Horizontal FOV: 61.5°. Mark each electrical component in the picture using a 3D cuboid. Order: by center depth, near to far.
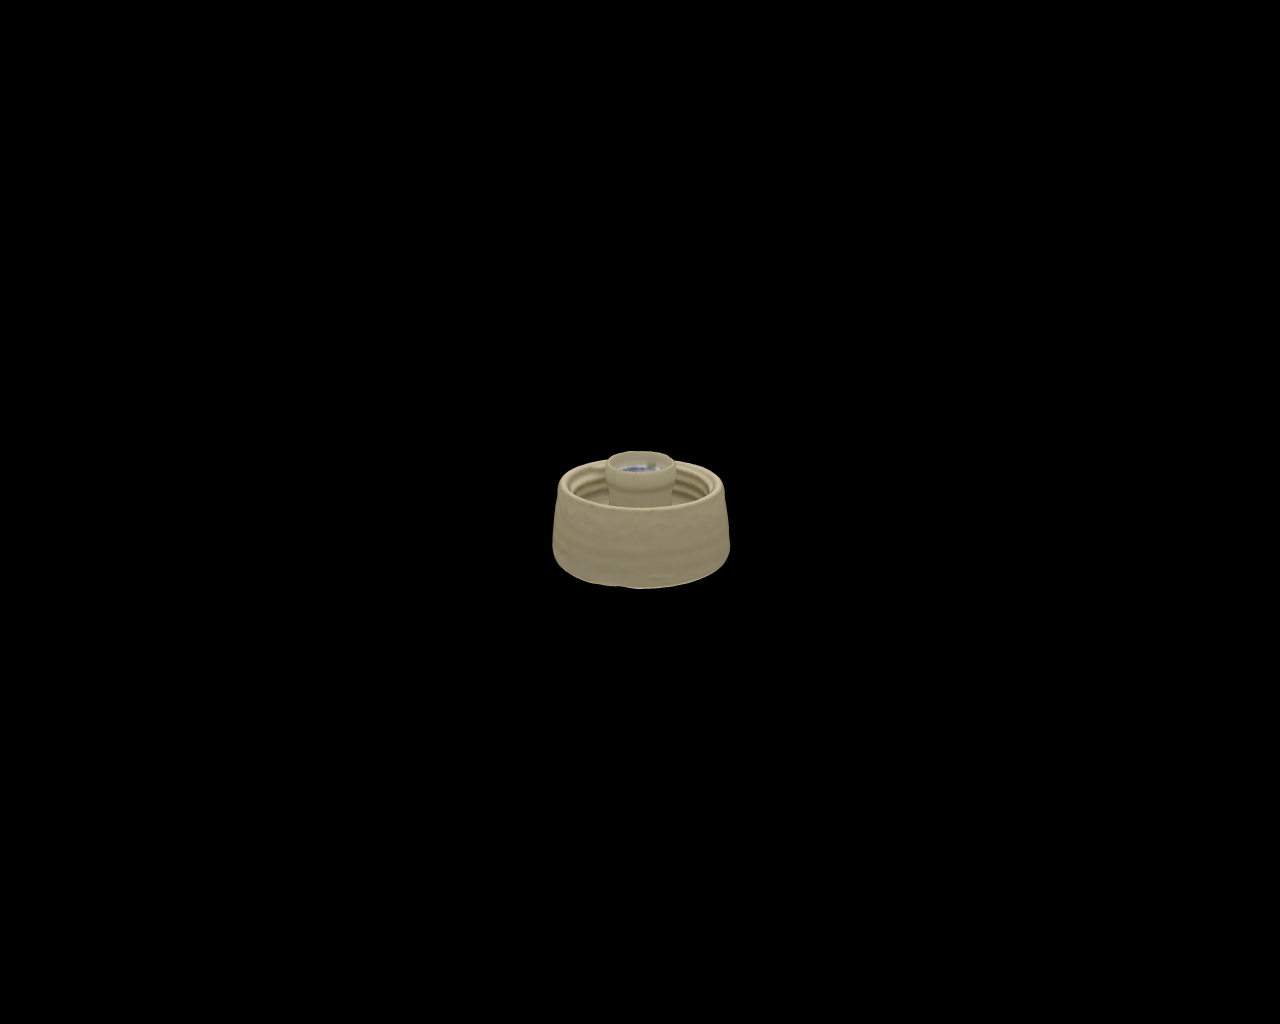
[{"bbox_3d":[0.001,-0.003,0.650,0.108,0.060,0.108,0,21,0],"label":"electrical component"}]
